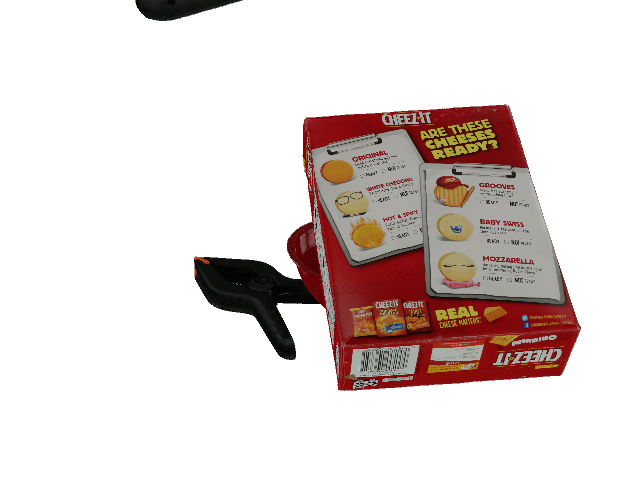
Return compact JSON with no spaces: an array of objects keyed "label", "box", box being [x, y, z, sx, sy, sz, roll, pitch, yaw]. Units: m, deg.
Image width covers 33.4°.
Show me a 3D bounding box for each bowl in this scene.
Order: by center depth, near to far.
[{"label":"bowl","box":[0.047,0.034,1.004,0.162,0.055,0.162,5,25,-2]}]

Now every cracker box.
[{"label":"cracker box","box":[0.079,0.002,0.786,0.164,0.214,0.072,-4,-39,-6]}]

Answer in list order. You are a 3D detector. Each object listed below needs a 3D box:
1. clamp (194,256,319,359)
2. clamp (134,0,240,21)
[{"label":"clamp","box":[-0.065,0.065,1.194,0.210,0.036,0.164,16,29,24]},{"label":"clamp","box":[-0.013,-0.140,0.525,0.171,0.039,0.120,-1,41,3]}]
